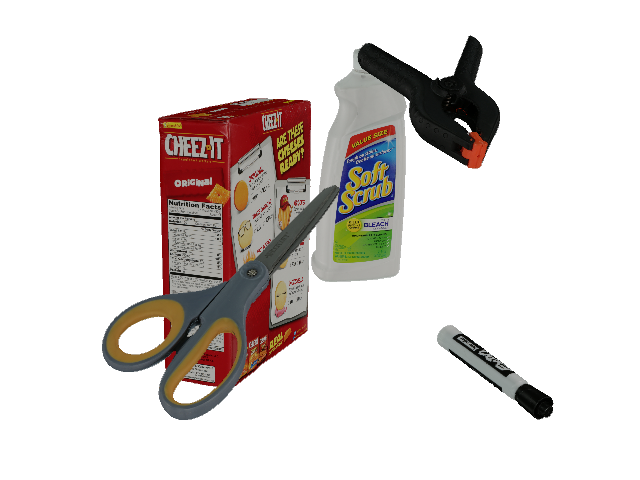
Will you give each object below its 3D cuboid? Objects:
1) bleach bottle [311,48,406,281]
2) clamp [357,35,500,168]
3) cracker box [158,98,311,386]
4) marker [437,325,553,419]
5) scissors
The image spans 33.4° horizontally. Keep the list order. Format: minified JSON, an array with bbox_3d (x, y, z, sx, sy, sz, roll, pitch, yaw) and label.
[{"bbox_3d":[0.041,-0.081,1.154,0.102,0.251,0.068,-3,24,-7],"label":"bleach bottle"},{"bbox_3d":[0.100,-0.129,0.950,0.120,0.039,0.171,-5,42,-4],"label":"clamp"},{"bbox_3d":[-0.069,-0.005,0.893,0.072,0.214,0.164,5,14,21],"label":"cracker box"},{"bbox_3d":[0.131,0.098,0.802,0.020,0.020,0.121,0,23,-34],"label":"marker"},{"bbox_3d":[-0.063,0.025,0.665,0.096,0.201,0.016,12,-42,14],"label":"scissors"}]
